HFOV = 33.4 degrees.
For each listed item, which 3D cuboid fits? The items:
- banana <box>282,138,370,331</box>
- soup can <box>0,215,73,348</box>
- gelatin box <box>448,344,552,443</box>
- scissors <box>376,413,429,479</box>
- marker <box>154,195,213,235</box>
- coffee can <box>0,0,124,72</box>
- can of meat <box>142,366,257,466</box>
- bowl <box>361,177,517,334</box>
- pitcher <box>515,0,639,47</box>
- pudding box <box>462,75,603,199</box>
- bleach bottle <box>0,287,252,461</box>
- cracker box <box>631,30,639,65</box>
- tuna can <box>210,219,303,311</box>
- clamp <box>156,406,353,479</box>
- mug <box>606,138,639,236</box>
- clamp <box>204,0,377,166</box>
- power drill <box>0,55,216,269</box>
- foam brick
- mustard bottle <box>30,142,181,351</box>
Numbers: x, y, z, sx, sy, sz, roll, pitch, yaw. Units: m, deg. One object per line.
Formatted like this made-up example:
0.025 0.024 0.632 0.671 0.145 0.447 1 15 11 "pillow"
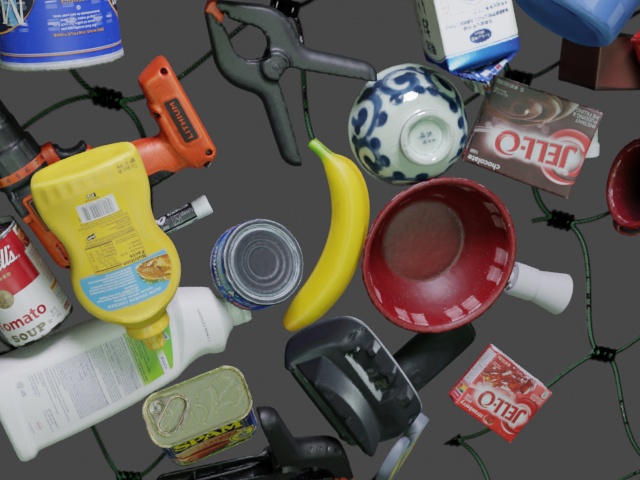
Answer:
0.011 0.002 1.048 0.070 0.037 0.198 14 104 20 "banana"
-0.279 0.038 0.968 0.068 0.068 0.102 -30 113 -4 "soup can"
0.195 0.167 1.153 0.089 0.030 0.073 37 96 -22 "gelatin box"
0.057 0.272 1.129 0.016 0.096 0.202 32 98 14 "scissors"
-0.159 -0.007 1.010 0.121 0.020 0.020 -27 112 -4 "marker"
-0.221 -0.217 0.880 0.102 0.103 0.140 -8 109 -12 "coffee can"
-0.114 0.174 1.041 0.102 0.057 0.084 -21 155 -7 "can of meat"
0.112 0.009 1.066 0.162 0.055 0.162 -4 109 -13 "bowl"
0.266 -0.306 0.955 0.144 0.149 0.243 31 92 -32 "pitcher"
0.207 -0.102 1.044 0.113 0.039 0.090 21 102 5 "pudding box"
-0.184 0.116 1.022 0.250 0.068 0.102 -21 113 -9 "bleach bottle"
0.404 -0.176 1.031 0.213 0.072 0.164 -40 115 -27 "cracker box"
-0.059 0.023 1.017 0.086 0.034 0.086 6 77 -26 "tuna can"
-0.050 0.226 1.069 0.165 0.036 0.209 -33 146 24 "clamp"
0.350 -0.044 1.099 0.081 0.093 0.117 8 135 -22 "mug"
-0.044 -0.150 0.982 0.171 0.039 0.120 31 92 -15 "clamp"
-0.202 -0.088 0.954 0.187 0.057 0.184 -30 116 -1 "power drill"
0.274 -0.176 1.035 0.053 0.078 0.051 -3 106 -15 "foam brick"
-0.175 0.016 0.938 0.096 0.058 0.191 -21 116 -7 "mustard bottle"
